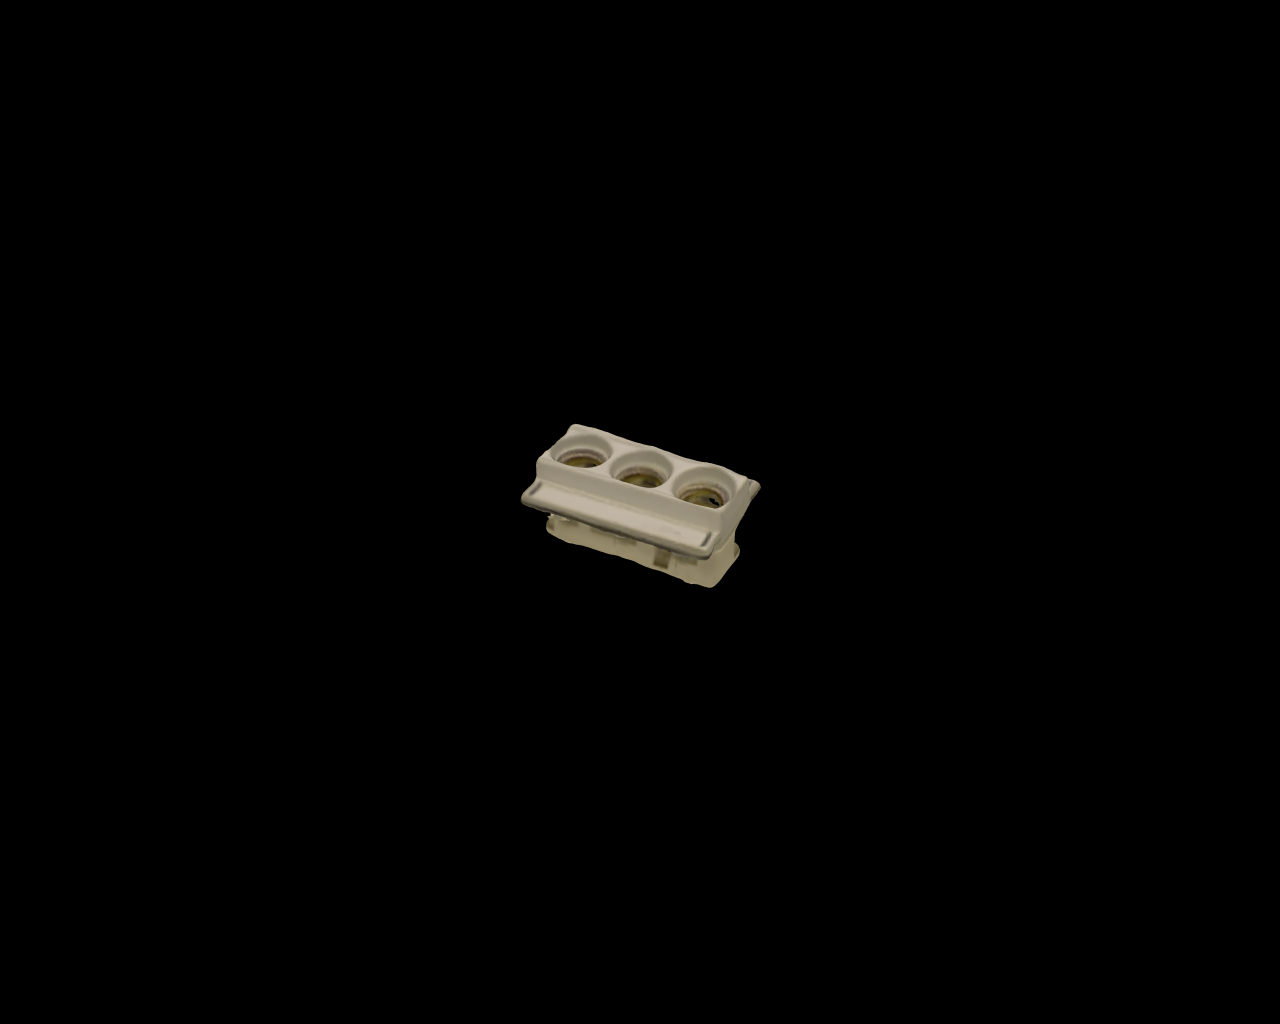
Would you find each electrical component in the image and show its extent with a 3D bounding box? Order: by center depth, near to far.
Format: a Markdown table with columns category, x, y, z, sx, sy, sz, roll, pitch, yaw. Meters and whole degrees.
| category | x | y | z | sx | sy | sz | roll | pitch | yaw |
| --- | --- | --- | --- | --- | --- | --- | --- | --- | --- |
| electrical component | 0.001 | -0.003 | 0.650 | 0.121 | 0.063 | 0.079 | 17 | 40 | 22 |
